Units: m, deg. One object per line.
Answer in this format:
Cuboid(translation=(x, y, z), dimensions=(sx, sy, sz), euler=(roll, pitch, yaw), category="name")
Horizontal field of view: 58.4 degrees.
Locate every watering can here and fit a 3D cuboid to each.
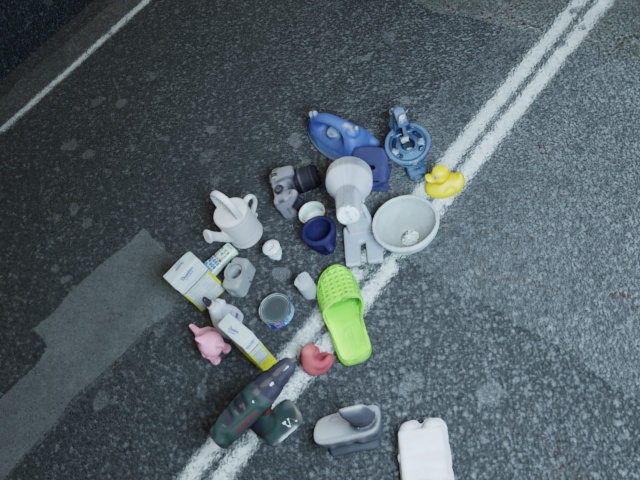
Cuboid(translation=(-0.239, -0.059, 1.548), dimensions=(0.100, 0.194, 0.173), euler=(9, 62, 25), category="watering can")

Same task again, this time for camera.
Cuboid(translation=(-0.067, -0.155, 1.606), dimensions=(0.136, 0.101, 0.143), euler=(-19, 54, 8), category="camera")

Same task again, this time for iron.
Cuboid(translation=(0.038, -0.314, 1.644), dimensions=(0.257, 0.142, 0.119), euler=(30, 72, 32), category="iron")

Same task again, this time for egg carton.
Cuboid(translation=(0.209, 0.435, 1.146), dimensions=(0.107, 0.070, 0.150), euler=(-11, 56, 13), category="egg carton")

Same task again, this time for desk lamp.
Cuboid(translation=(0.087, -0.072, 1.426), dimensions=(0.117, 0.214, 0.203), euler=(-12, 56, 13), category="desk lamp")

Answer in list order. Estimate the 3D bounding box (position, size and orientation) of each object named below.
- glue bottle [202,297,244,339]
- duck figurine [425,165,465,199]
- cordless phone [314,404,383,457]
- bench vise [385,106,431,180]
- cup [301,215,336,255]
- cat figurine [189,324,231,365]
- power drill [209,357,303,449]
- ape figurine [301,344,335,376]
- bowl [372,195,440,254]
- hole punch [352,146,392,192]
Cuboid(translation=(-0.245, 0.180, 1.409), dimensions=(0.037, 0.173, 0.078), euler=(8, 62, 24), category="glue bottle")
Cuboid(translation=(0.319, -0.160, 1.479), dimensions=(0.104, 0.086, 0.077), euler=(-13, 55, 12), category="duck figurine")
Cuboid(translation=(0.047, 0.372, 1.173), dimensions=(0.147, 0.185, 0.094), euler=(-19, 54, 8), category="cordless phone")
Cuboid(translation=(0.208, -0.287, 1.517), dimensions=(0.121, 0.220, 0.207), euler=(-35, 54, -4), category="bench vise")
Cuboid(translation=(0.014, 0.005, 1.477), dimensions=(0.092, 0.095, 0.117), euler=(-33, 54, -3), category="cup")
Cuboid(translation=(-0.277, 0.249, 1.410), dimensions=(0.127, 0.118, 0.067), euler=(35, 75, 34), category="cat figurine")
Cuboid(translation=(-0.116, 0.361, 1.224), dimensions=(0.230, 0.209, 0.075), euler=(-40, 54, -8), category="power drill")
Cuboid(translation=(-0.015, 0.269, 1.320), dimensions=(0.076, 0.092, 0.077), euler=(-42, 55, -9), category="ape figurine")
Cuboid(translation=(0.218, -0.026, 1.436), dimensions=(0.167, 0.075, 0.167), euler=(-9, 56, 14), category="bowl")
Cuboid(translation=(0.139, -0.193, 1.562), dimensions=(0.108, 0.091, 0.101), euler=(4, 60, 22), category="hole punch")
